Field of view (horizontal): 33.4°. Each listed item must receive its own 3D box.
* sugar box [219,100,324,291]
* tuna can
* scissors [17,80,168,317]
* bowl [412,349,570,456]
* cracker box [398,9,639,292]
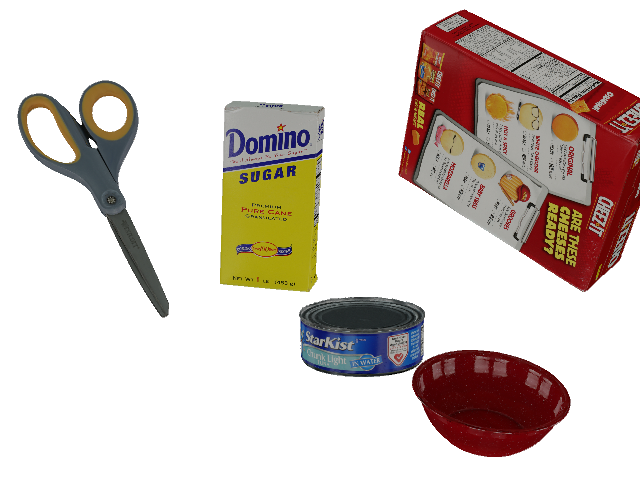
[{"bbox_3d":[-0.047,-0.043,1.029,0.093,0.176,0.048,4,16,8],"label":"sugar box"},{"bbox_3d":[0.028,0.065,0.729,0.086,0.034,0.086,-1,11,0],"label":"tuna can"},{"bbox_3d":[-0.142,-0.043,0.784,0.096,0.202,0.016,-38,-15,-22],"label":"scissors"},{"bbox_3d":[0.173,0.175,1.103,0.162,0.055,0.162,3,24,-2],"label":"bowl"},{"bbox_3d":[0.177,-0.081,0.928,0.214,0.164,0.072,34,50,27],"label":"cracker box"}]
